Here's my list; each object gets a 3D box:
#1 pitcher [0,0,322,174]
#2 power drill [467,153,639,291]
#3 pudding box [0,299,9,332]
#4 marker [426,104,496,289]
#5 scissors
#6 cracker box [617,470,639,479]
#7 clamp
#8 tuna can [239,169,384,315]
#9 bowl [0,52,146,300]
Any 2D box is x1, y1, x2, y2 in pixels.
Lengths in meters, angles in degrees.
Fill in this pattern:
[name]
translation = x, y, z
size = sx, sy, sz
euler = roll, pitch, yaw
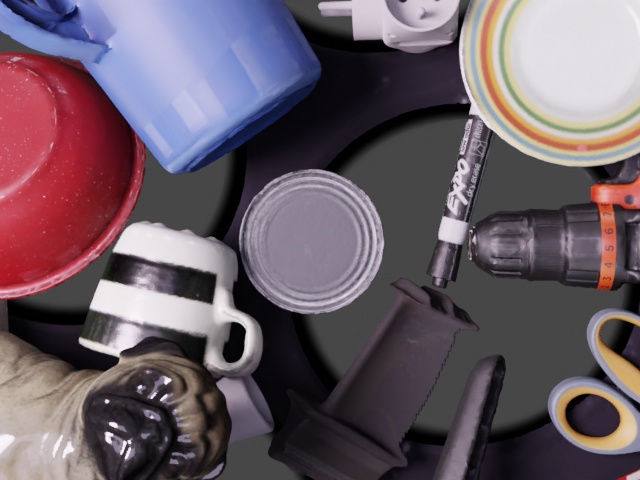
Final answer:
[pitcher]
translation = -0.114, -0.157, 0.596
size = 0.149, 0.145, 0.243
euler = -34, 92, 3
[power drill]
translation = 0.180, -0.064, 0.622
size = 0.184, 0.057, 0.188
euler = 1, 93, 5
[pudding box]
translation = -0.240, 0.041, 0.655
size = 0.090, 0.039, 0.113
euler = -4, 91, 3
[marker]
translation = 0.087, -0.030, 0.645
size = 0.020, 0.020, 0.121
euler = 15, 92, 3
[scissors]
translation = 0.219, 0.132, 0.643
size = 0.096, 0.016, 0.202
euler = -39, 89, 5
[cracker box]
translation = 0.243, 0.226, 0.601
size = 0.164, 0.072, 0.214
euler = -29, 89, 16
[clamp]
translation = 0.069, 0.174, 0.601
size = 0.210, 0.036, 0.165
euler = -35, 55, 8
[tuna can]
translation = -0.004, 0.001, 0.643
size = 0.086, 0.033, 0.086
euler = 0, 91, 3
[bowl]
translation = -0.185, -0.050, 0.614
size = 0.162, 0.055, 0.162
euler = -3, 67, 7
